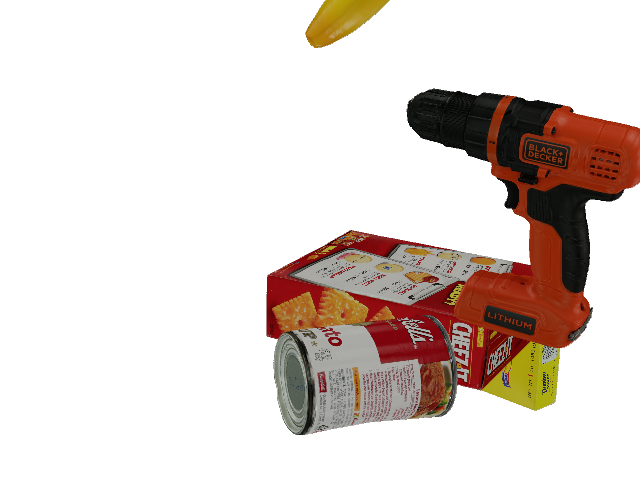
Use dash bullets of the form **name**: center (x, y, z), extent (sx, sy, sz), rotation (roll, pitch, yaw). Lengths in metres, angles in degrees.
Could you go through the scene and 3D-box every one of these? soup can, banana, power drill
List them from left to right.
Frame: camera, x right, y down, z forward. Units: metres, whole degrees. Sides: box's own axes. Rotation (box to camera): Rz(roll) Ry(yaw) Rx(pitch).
- **soup can**: center (0.028, 0.087, 0.691), extent (0.102, 0.068, 0.069), rotation (-4, 2, -21)
- **banana**: center (0.048, -0.220, 0.802), extent (0.070, 0.197, 0.037), rotation (-10, -43, 41)
- **power drill**: center (0.148, -0.019, 0.821), extent (0.185, 0.188, 0.057), rotation (17, 34, 26)

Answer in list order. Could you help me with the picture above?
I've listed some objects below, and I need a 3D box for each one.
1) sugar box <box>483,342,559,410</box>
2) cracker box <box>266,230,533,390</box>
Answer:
- **sugar box**: center (0.182, 0.118, 1.193), extent (0.177, 0.093, 0.048), rotation (14, 19, 43)
- **cracker box**: center (0.081, 0.059, 0.984), extent (0.214, 0.072, 0.163), rotation (12, 21, 27)
